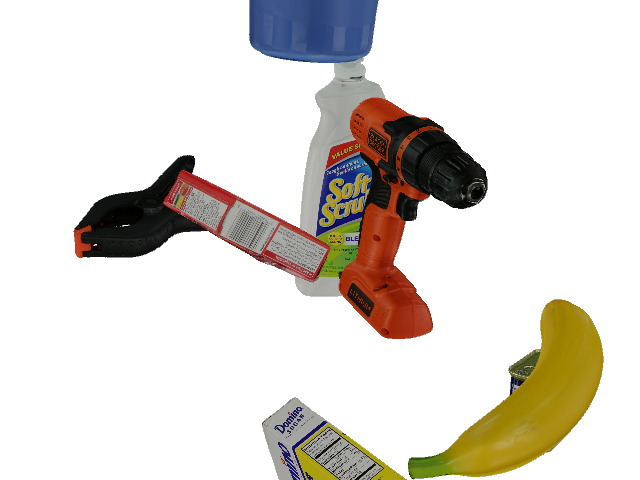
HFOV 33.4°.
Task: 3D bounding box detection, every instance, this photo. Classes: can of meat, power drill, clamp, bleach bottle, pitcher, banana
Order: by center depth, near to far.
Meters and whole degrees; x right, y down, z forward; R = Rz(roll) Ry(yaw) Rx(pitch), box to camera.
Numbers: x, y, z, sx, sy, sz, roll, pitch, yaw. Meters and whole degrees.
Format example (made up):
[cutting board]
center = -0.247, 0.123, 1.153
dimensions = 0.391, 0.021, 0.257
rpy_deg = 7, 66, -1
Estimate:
[banana]
center = 0.127, 0.083, 0.624
dimensions = 0.070, 0.037, 0.197
rpy_deg = 14, 30, 32
[pitcher]
center = 0.006, -0.274, 0.889
dimensions = 0.145, 0.243, 0.149
rpy_deg = 7, 19, 8
[power drill]
center = 0.075, -0.013, 0.919
dimensions = 0.057, 0.188, 0.185
rpy_deg = -3, 26, -24
[clamp]
center = -0.160, -0.031, 1.017
dimensions = 0.171, 0.039, 0.120
rpy_deg = -15, 36, -27
[bleach bottle]
center = 0.022, -0.066, 1.112
dimensions = 0.102, 0.251, 0.068
rpy_deg = -2, 25, -2
[can of meat]
center = 0.242, 0.173, 1.159
dimensions = 0.058, 0.084, 0.101
rpy_deg = 12, 16, 31

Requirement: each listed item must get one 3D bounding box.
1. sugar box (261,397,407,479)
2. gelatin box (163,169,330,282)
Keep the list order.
[sugar box]
center = 0.029, 0.207, 0.851
dimensions = 0.048, 0.093, 0.176
rpy_deg = -37, 43, -28
[gelatin box]
center = -0.047, -0.009, 0.697
dimensions = 0.089, 0.030, 0.073
rpy_deg = 28, 0, -40
